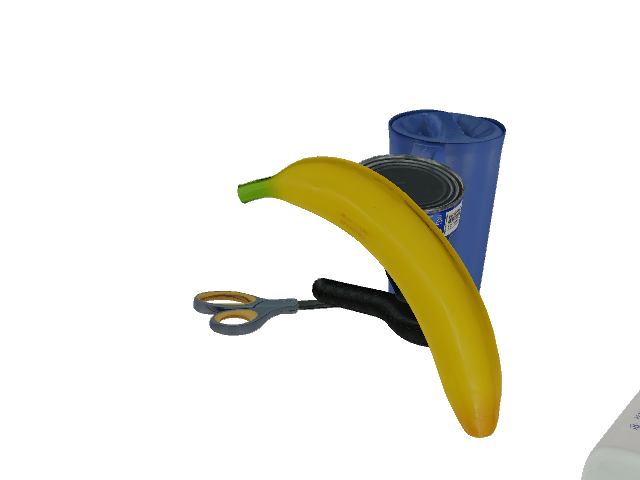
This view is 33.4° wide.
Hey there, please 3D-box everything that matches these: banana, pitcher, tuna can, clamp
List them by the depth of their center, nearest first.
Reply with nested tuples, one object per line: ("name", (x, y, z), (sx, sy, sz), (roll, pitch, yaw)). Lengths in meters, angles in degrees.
("banana", (0.044, 0.018, 0.591), (0.070, 0.198, 0.037), (-48, -9, 28))
("tuna can", (0.063, -0.030, 0.791), (0.086, 0.034, 0.086), (3, 32, -2))
("clamp", (0.090, 0.061, 1.071), (0.172, 0.039, 0.120), (26, 39, 31))
("pitcher", (0.135, -0.023, 1.249), (0.149, 0.243, 0.145), (-7, 24, -21))

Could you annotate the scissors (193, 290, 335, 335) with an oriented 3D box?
("scissors", (-0.042, 0.082, 1.194), (0.201, 0.016, 0.096), (4, 24, -5))

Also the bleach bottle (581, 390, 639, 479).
("bleach bottle", (0.246, 0.101, 0.629), (0.103, 0.068, 0.250), (18, 29, 32))
